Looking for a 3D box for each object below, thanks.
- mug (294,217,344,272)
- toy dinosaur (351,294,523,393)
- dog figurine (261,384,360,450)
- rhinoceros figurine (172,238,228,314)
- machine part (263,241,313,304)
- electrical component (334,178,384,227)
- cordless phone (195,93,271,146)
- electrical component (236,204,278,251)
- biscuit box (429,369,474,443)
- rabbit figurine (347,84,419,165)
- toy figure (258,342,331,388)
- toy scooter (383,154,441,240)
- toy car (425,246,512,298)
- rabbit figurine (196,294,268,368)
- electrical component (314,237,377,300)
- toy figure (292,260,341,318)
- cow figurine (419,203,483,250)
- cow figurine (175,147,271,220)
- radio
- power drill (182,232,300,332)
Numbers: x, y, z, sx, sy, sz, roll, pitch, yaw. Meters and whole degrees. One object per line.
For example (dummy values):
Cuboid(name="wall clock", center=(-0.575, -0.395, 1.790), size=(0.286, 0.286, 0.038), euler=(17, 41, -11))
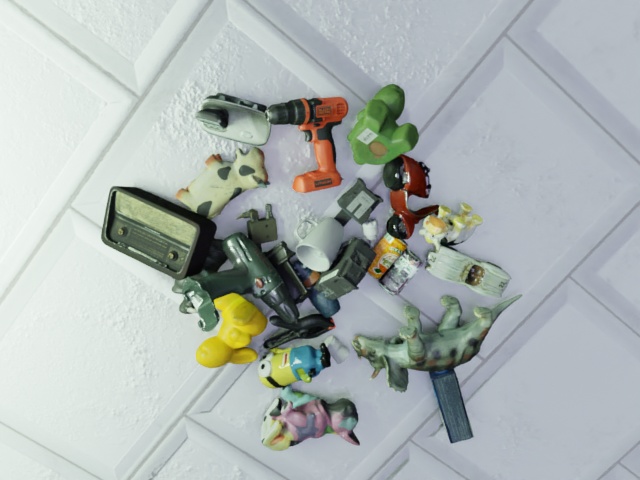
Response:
Cuboid(name="mug", center=(-0.002, -0.004, 1.163), size=(0.109, 0.107, 0.081), euler=(40, 143, -6))
Cuboid(name="toy dinosaur", center=(0.284, 0.243, 1.251), size=(0.405, 0.131, 0.191), euler=(-8, 120, -5))
Cuboid(name="dog figurine", center=(-0.012, 0.450, 1.302), size=(0.219, 0.108, 0.191), euler=(27, 103, -13))
Cuboid(name="rhinoceros figurine", center=(-0.268, 0.077, 1.196), size=(0.112, 0.073, 0.190), euler=(27, 102, -21))
Cuboid(name="machine part", center=(-0.070, 0.074, 1.177), size=(0.084, 0.039, 0.139), euler=(-30, 91, 28))
Cuboid(name="electrical component", center=(0.073, -0.070, 1.176), size=(0.119, 0.048, 0.074), euler=(-44, 103, 9))
Cuboid(name="cordless phone", center=(-0.167, -0.233, 1.043), size=(0.147, 0.184, 0.088), euler=(14, 101, -7))
Cuboid(name="electrical component", center=(-0.137, -0.025, 1.184), size=(0.078, 0.045, 0.102), euler=(-20, 112, -26))
Cuboid(name="biscuit box", center=(0.321, 0.397, 1.324), size=(0.063, 0.059, 0.202), euler=(-17, 108, 3))
Cuboid(name="rabbit figurine", center=(0.130, -0.232, 1.086), size=(0.121, 0.170, 0.159), euler=(27, 145, -9))
Cuboid(name="toy figure", center=(-0.061, 0.295, 1.249), size=(0.180, 0.082, 0.089), euler=(-15, 103, 14))
Cuboid(name="toy scooter", center=(0.206, -0.094, 1.159), size=(0.135, 0.075, 0.183), euler=(-6, 98, -21))
Cuboid(name="toy car", center=(0.337, 0.071, 1.226), size=(0.202, 0.056, 0.073), euler=(21, 105, -9))
Cuboid(name="rabbit figurine", center=(-0.205, 0.215, 1.204), size=(0.173, 0.122, 0.162), euler=(-50, 147, -20))
Cuboid(name="electrical component", center=(0.059, 0.058, 1.169), size=(0.058, 0.115, 0.134), euler=(40, 58, -15))
Cuboid(name="toy figure", center=(-0.014, 0.106, 1.220), size=(0.064, 0.058, 0.154), euler=(-35, 99, 3))
Cuboid(name="cow figurine", center=(0.268, -0.021, 1.154), size=(0.167, 0.068, 0.098), euler=(-9, 139, -40))
Cuboid(name="cow figurine", center=(-0.192, -0.120, 1.129), size=(0.195, 0.085, 0.127), euler=(-44, 98, 8))
Cuboid(name="radio", center=(-0.339, -0.016, 1.114), size=(0.230, 0.073, 0.131), euler=(24, 104, 17))
Cuboid(name="power drill", center=(-0.160, 0.106, 1.096), size=(0.086, 0.207, 0.232), euler=(-33, 87, 51))
